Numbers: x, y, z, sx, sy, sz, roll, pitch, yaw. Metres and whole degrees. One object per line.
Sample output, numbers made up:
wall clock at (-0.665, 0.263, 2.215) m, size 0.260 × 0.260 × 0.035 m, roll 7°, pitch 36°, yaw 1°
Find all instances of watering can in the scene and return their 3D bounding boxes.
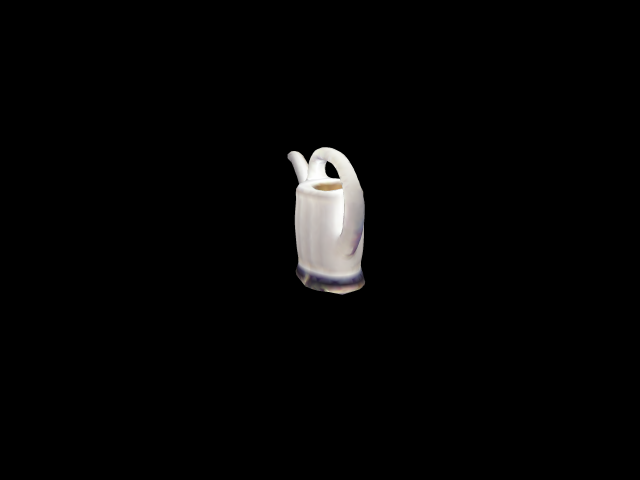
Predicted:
watering can at (0.003, -0.043, 0.850) m, size 0.104 × 0.222 × 0.351 m, roll -3°, pitch 13°, yaw -16°
